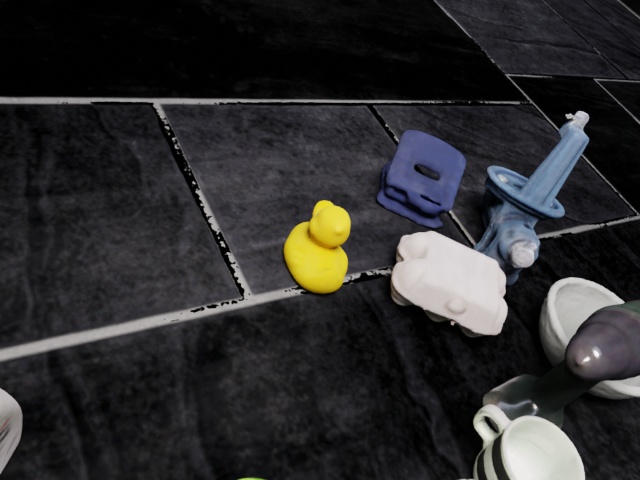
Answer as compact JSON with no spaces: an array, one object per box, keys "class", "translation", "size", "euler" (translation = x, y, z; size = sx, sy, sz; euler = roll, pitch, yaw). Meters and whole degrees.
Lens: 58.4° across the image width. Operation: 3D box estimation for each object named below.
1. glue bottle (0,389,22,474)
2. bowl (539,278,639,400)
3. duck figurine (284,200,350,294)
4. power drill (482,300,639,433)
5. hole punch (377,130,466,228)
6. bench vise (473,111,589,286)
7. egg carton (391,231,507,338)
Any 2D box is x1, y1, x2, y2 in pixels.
[{"class":"glue bottle","translation":[-0.222,0.116,0.362],"size":[0.037,0.173,0.078],"euler":[23,43,-8]},{"class":"bowl","translation":[0.340,0.134,0.726],"size":[0.168,0.074,0.167],"euler":[15,45,-16]},{"class":"duck figurine","translation":[0.006,0.002,0.657],"size":[0.078,0.086,0.104],"euler":[8,47,-22]},{"class":"power drill","translation":[0.265,0.136,0.586],"size":[0.230,0.208,0.075],"euler":[-14,58,-37]},{"class":"hole punch","translation":[0.146,-0.087,0.812],"size":[0.109,0.091,0.101],"euler":[24,43,-7]},{"class":"bench vise","translation":[0.296,-0.052,0.768],"size":[0.122,0.219,0.207],"euler":[13,46,-17]},{"class":"egg carton","translation":[0.159,0.055,0.704],"size":[0.150,0.069,0.107],"euler":[24,43,-7]}]
